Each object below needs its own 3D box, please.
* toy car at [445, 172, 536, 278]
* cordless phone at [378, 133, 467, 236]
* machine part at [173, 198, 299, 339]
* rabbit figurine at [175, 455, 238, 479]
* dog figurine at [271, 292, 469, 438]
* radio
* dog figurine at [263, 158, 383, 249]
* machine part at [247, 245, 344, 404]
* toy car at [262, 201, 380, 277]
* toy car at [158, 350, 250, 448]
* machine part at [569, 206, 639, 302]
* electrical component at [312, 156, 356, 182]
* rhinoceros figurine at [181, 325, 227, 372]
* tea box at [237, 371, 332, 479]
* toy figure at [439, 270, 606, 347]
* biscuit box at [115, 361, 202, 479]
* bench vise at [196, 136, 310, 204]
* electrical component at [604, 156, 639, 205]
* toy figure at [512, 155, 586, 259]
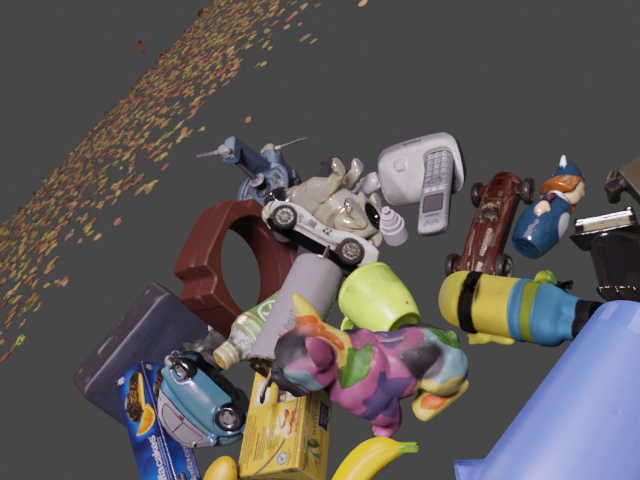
[{"bbox_3d":[0.237,-0.017,0.752,0.089,0.053,0.202,3,52,40],"label":"toy car"},{"bbox_3d":[0.157,-0.074,0.861,0.147,0.088,0.184,-11,49,34],"label":"cordless phone"},{"bbox_3d":[-0.127,0.051,0.880,0.087,0.200,0.201,-16,43,34],"label":"machine part"},{"bbox_3d":[-0.119,0.344,0.615,0.122,0.162,0.173,-17,-16,-37],"label":"rabbit figurine"},{"bbox_3d":[0.053,0.131,0.618,0.191,0.219,0.109,-33,40,12],"label":"dog figurine"},{"bbox_3d":[-0.311,0.198,0.950,0.073,0.131,0.229,15,63,48],"label":"radio"},{"bbox_3d":[0.001,-0.036,0.928,0.191,0.121,0.172,-29,71,30],"label":"dog figurine"},{"bbox_3d":[-0.030,0.104,0.727,0.079,0.079,0.243,-6,45,39],"label":"machine part"},{"bbox_3d":[-0.002,-0.003,0.851,0.202,0.073,0.056,28,68,8],"label":"toy car"},{"bbox_3d":[-0.171,0.235,0.754,0.103,0.161,0.109,-48,4,-5],"label":"toy car"},{"bbox_3d":[0.344,0.018,0.630,0.084,0.039,0.139,-11,42,23],"label":"machine part"},{"bbox_3d":[0.016,-0.091,1.010,0.048,0.074,0.119,-10,41,40],"label":"electrical component"},{"bbox_3d":[-0.214,0.220,0.898,0.190,0.073,0.112,-39,25,5],"label":"rhinoceros figurine"},{"bbox_3d":[-0.041,0.237,0.716,0.098,0.068,0.170,-20,41,27],"label":"tea box"},{"bbox_3d":[0.227,0.077,0.627,0.180,0.089,0.082,5,48,47],"label":"toy figure"},{"bbox_3d":[-0.236,0.281,0.786,0.063,0.059,0.203,-34,63,12],"label":"biscuit box"},{"bbox_3d":[-0.116,-0.133,1.053,0.129,0.240,0.223,-13,60,28],"label":"bench vise"},{"bbox_3d":[0.410,-0.078,0.669,0.102,0.045,0.078,-38,64,8],"label":"electrical component"},{"bbox_3d":[0.308,-0.044,0.707,0.058,0.064,0.154,36,71,10],"label":"toy figure"}]
